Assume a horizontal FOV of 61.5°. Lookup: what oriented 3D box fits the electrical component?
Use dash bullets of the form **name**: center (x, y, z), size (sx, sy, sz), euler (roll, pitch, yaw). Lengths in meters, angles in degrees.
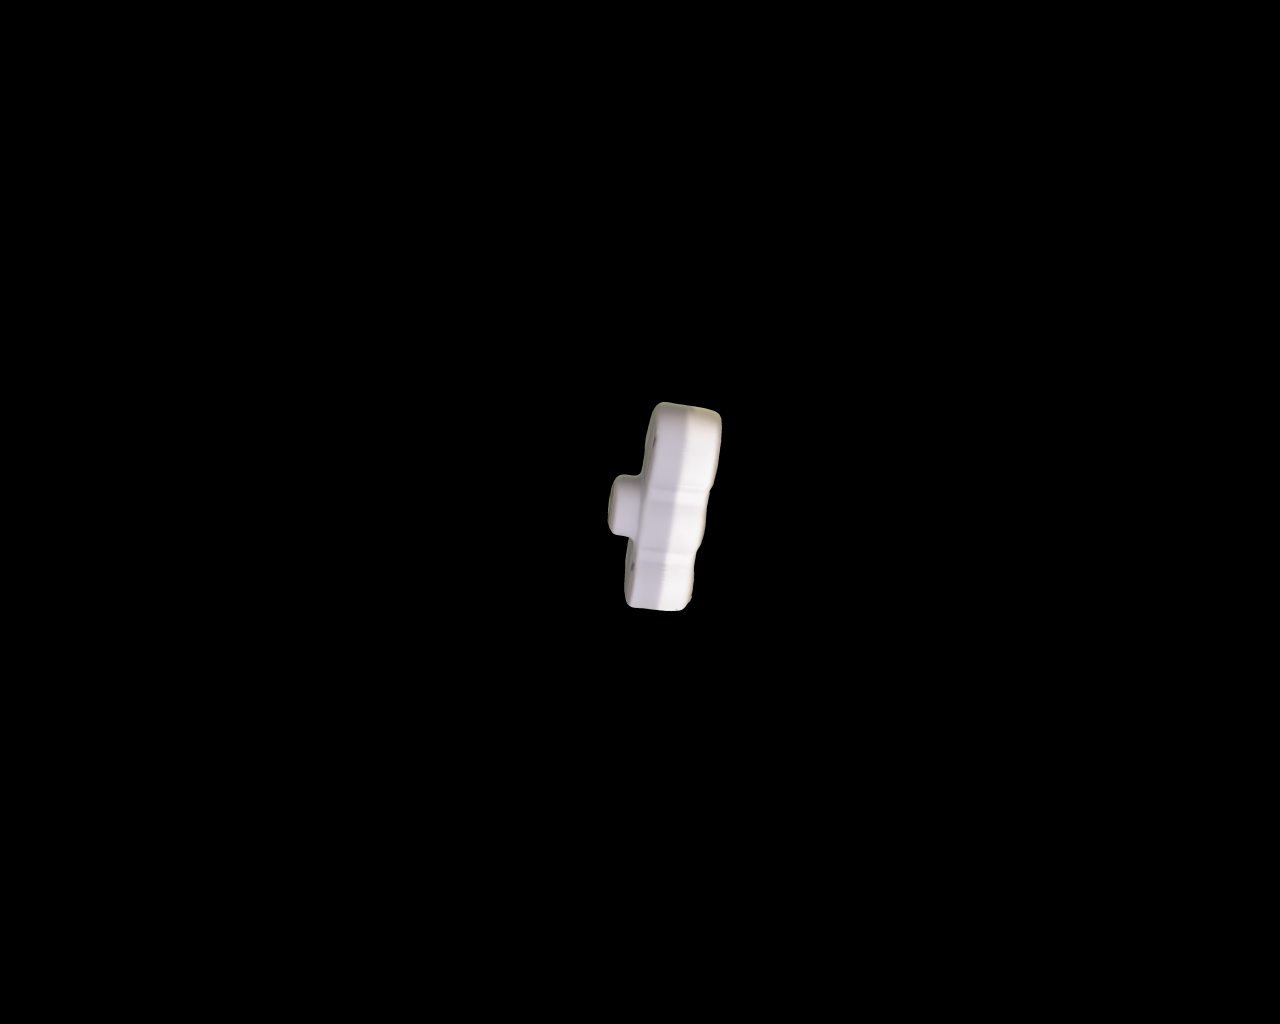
- **electrical component**: center (0.001, -0.003, 0.650), size (0.074, 0.138, 0.052), euler (7, 32, -5)
